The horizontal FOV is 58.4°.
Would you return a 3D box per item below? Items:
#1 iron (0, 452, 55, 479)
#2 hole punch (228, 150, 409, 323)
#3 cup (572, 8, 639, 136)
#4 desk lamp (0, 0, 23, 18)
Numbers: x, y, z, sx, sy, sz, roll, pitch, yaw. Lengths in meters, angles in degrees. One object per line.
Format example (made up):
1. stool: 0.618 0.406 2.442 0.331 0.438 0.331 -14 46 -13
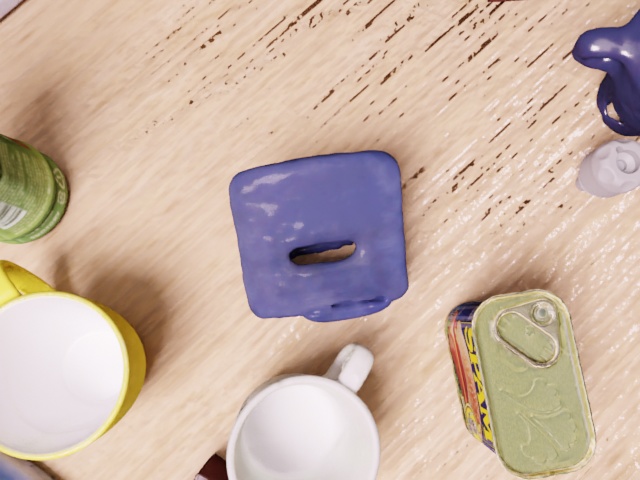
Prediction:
1. iron: -0.201 0.203 0.309 0.119 0.141 0.258 -44 86 -5
2. hole punch: 0.003 0.001 0.363 0.108 0.091 0.101 -9 83 -2
3. cup: 0.213 -0.106 0.378 0.117 0.095 0.092 7 83 0
4. desk lamp: -0.302 -0.180 0.318 0.203 0.213 0.118 -44 85 -5
